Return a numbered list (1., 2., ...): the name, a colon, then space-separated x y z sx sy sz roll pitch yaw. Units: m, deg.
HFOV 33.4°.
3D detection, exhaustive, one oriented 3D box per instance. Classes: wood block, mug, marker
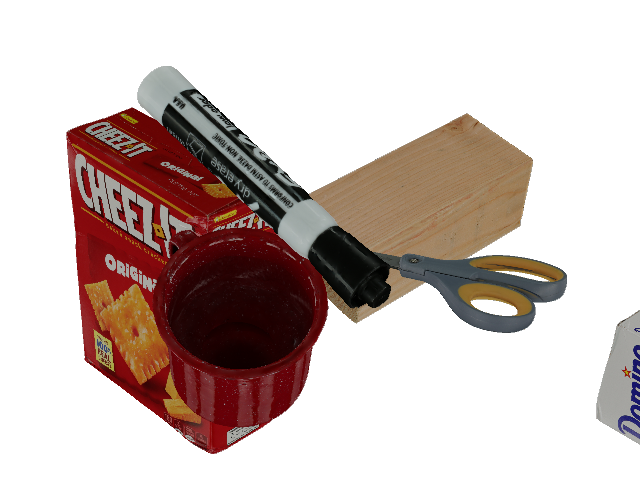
1. wood block: 0.085 -0.024 0.980 0.205 0.090 0.091 -28 51 -27
2. mug: -0.052 0.045 0.603 0.093 0.117 0.081 -31 -26 -22
3. marker: -0.020 -0.019 0.368 0.121 0.020 0.020 43 21 24

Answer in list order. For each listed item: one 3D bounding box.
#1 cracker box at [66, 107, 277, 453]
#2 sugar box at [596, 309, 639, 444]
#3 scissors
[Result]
1. cracker box: -0.113 0.031 0.798 0.164 0.214 0.071 29 41 35
2. sugar box: 0.293 0.131 0.786 0.176 0.093 0.048 27 35 36
3. scissors: 0.070 0.029 0.752 0.202 0.016 0.096 5 28 12
